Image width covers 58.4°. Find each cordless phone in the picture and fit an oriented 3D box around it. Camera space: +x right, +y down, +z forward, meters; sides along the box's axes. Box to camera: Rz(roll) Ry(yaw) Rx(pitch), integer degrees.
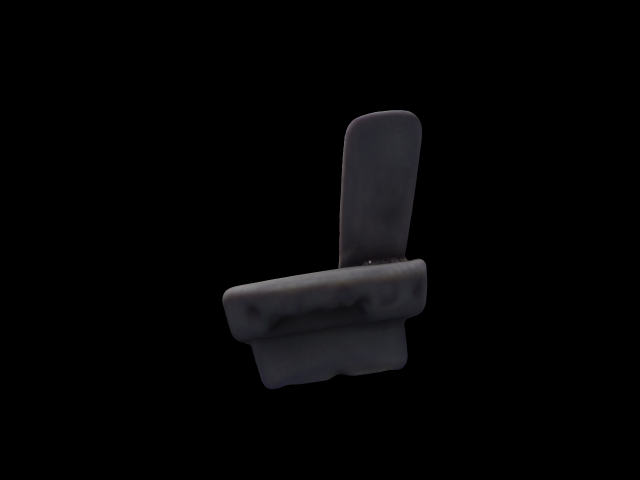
[{"bbox_3d":[0.004,0.001,0.400,0.148,0.185,0.094,-9,30,-16],"label":"cordless phone"}]
